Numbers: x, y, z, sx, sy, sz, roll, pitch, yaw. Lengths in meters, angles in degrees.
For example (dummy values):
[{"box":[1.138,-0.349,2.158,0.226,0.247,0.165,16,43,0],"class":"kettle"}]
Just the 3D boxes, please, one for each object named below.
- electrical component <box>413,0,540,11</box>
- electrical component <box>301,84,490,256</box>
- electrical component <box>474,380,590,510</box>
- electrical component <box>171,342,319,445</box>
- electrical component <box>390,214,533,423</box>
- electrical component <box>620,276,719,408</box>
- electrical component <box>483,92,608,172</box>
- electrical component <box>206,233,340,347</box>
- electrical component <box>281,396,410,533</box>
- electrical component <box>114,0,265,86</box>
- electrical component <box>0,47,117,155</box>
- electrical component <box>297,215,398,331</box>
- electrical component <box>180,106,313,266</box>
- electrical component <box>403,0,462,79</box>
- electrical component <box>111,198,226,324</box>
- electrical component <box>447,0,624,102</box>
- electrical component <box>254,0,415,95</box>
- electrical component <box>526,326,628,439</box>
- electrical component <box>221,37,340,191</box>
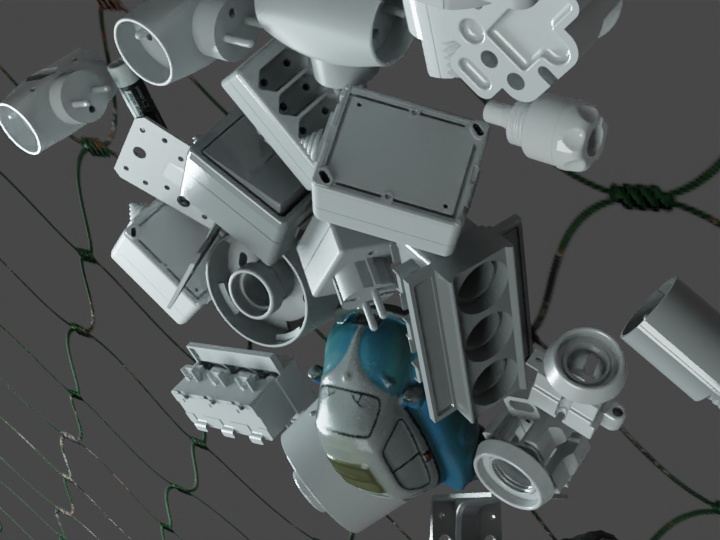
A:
[{"box":[0.012,-0.172,0.432,0.186,0.105,0.060,25,144,27],"class":"electrical component"},{"box":[0.015,-0.053,0.580,0.096,0.061,0.061,16,163,4],"class":"electrical component"},{"box":[0.112,0.121,0.715,0.058,0.057,0.078,4,132,46],"class":"electrical component"},{"box":[-0.104,0.107,0.935,0.121,0.063,0.078,2,130,47],"class":"electrical component"},{"box":[0.061,0.025,0.649,0.063,0.079,0.121,44,156,43],"class":"electrical component"},{"box":[0.181,0.046,0.561,0.081,0.043,0.043,41,149,4],"class":"electrical component"},{"box":[0.089,-0.072,0.533,0.061,0.035,0.035,23,143,34],"class":"electrical component"},{"box":[-0.061,0.006,0.781,0.099,0.064,0.099,16,123,27],"class":"electrical component"},{"box":[-0.018,0.157,0.852,0.108,0.060,0.108,50,-176,-5],"class":"electrical component"},{"box":[-0.084,-0.139,0.606,0.079,0.077,0.043,20,142,32],"class":"electrical component"},{"box":[-0.206,-0.121,0.763,0.079,0.077,0.043,5,132,46],"class":"electrical component"},{"box":[0.000,0.000,0.676,0.065,0.047,0.076,124,131,-58],"class":"electrical component"},{"box":[-0.070,-0.063,0.695,0.096,0.061,0.061,39,148,8],"class":"electrical component"},{"box":[0.042,-0.128,0.510,0.043,0.043,0.081,18,141,34],"class":"electrical component"},{"box":[-0.147,-0.014,0.841,0.096,0.061,0.061,45,148,-3],"class":"electrical component"},{"box":[0.080,-0.116,0.469,0.058,0.057,0.078,45,148,-3],"class":"electrical component"},{"box":[-0.010,-0.124,0.573,0.077,0.043,0.079,23,143,30],"class":"electrical component"},{"box":[0.131,0.064,0.638,0.066,0.048,0.055,32,154,18],"class":"electrical component"},{"box":[-0.040,-0.093,0.642,0.083,0.047,0.076,51,163,-14],"class":"electrical component"}]
